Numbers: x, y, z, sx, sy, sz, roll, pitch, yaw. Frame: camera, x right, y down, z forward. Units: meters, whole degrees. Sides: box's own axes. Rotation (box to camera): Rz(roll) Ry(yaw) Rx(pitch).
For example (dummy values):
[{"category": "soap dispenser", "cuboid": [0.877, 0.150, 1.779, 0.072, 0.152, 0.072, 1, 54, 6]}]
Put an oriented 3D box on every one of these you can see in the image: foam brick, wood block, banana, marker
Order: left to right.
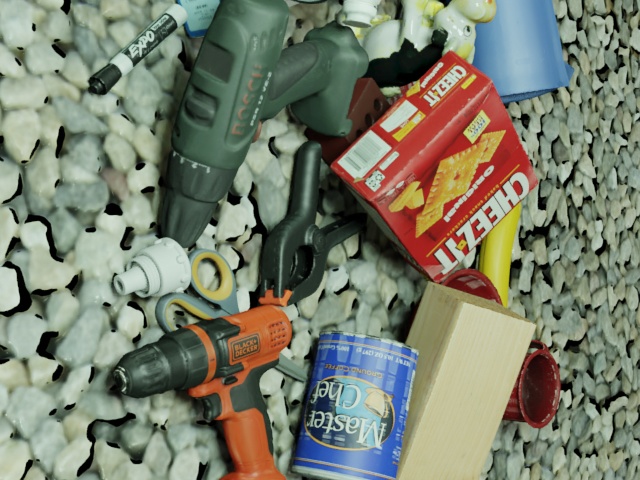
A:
[{"category": "marker", "cuboid": [-0.154, -0.161, 0.904, 0.121, 0.020, 0.020, -52, 125, -35]}, {"category": "foam brick", "cuboid": [0.031, -0.119, 1.085, 0.053, 0.051, 0.078, 51, 54, -35]}, {"category": "wood block", "cuboid": [0.129, 0.159, 1.091, 0.090, 0.090, 0.206, 17, 96, -22]}, {"category": "banana", "cuboid": [0.222, 0.022, 1.305, 0.069, 0.037, 0.198, 29, 68, -42]}]

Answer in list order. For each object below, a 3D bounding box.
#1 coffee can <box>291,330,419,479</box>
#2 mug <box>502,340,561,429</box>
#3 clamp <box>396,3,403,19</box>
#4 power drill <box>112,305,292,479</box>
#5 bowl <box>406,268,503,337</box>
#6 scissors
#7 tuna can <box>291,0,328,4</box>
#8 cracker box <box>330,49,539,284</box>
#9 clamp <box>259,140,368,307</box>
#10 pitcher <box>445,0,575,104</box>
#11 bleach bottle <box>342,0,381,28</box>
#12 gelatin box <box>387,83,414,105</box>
[{"category": "coffee can", "cuboid": [0.035, 0.169, 1.046, 0.102, 0.103, 0.140, 26, 70, -45]}, {"category": "mug", "cuboid": [0.235, 0.166, 1.282, 0.093, 0.082, 0.117, 53, 53, -33]}, {"category": "clamp", "cuboid": [0.133, -0.347, 1.146, 0.036, 0.165, 0.210, 12, 70, -23]}, {"category": "power drill", "cuboid": [-0.092, 0.161, 0.929, 0.184, 0.057, 0.188, -15, 106, -43]}, {"category": "bowl", "cuboid": [0.146, 0.112, 1.204, 0.161, 0.055, 0.162, 0, 90, -47]}, {"category": "scissors", "cuboid": [-0.070, 0.070, 0.995, 0.201, 0.016, 0.096, 21, 78, -45]}, {"category": "tuna can", "cuboid": [-0.019, -0.239, 0.905, 0.086, 0.086, 0.033, 39, 65, -40]}, {"category": "cracker box", "cuboid": [0.125, -0.065, 1.084, 0.164, 0.072, 0.213, -44, 145, -1]}, {"category": "clamp", "cuboid": [-0.007, 0.001, 1.052, 0.120, 0.039, 0.171, 41, 60, -36]}, {"category": "pitcher", "cuboid": [0.194, -0.277, 1.223, 0.149, 0.145, 0.243, -18, 99, -60]}, {"category": "bleach bottle", "cuboid": [0.050, -0.317, 0.963, 0.068, 0.102, 0.251, 8, 89, -7]}, {"category": "gelatin box", "cuboid": [0.093, -0.142, 1.170, 0.073, 0.030, 0.089, -7, 95, -48]}]
